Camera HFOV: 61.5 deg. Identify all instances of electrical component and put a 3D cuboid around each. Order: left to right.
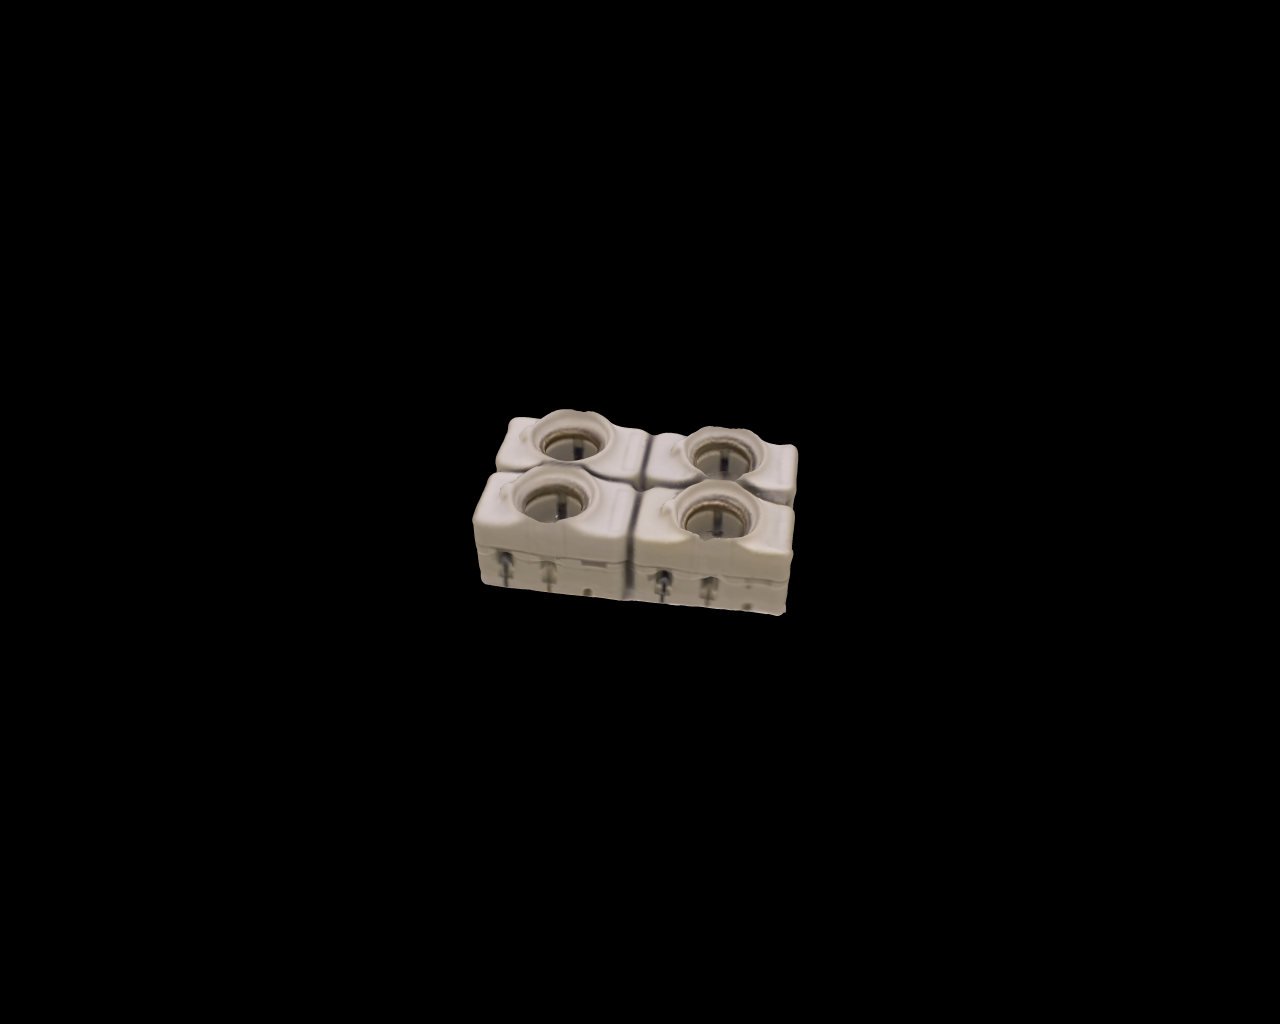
[{"bbox_3d":[0.001,-0.003,0.650,0.186,0.060,0.106,6,43,7],"label":"electrical component"}]
